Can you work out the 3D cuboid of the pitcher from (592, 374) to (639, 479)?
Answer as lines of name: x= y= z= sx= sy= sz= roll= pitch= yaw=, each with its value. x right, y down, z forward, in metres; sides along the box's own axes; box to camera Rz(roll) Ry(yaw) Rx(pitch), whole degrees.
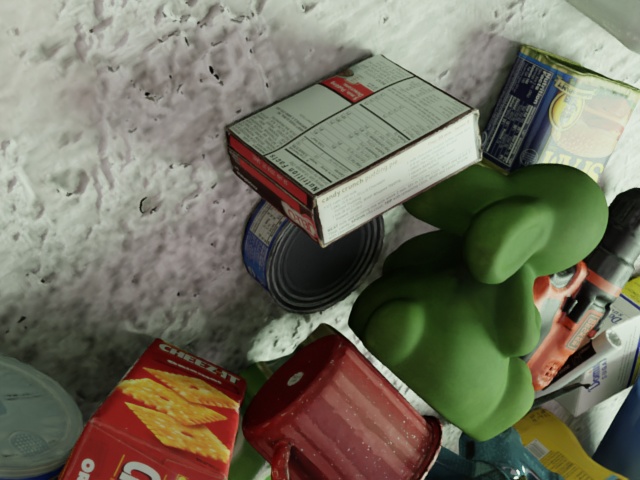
pitcher: x=0.312 y=0.205 z=0.969 sx=0.144 sy=0.149 sz=0.243 roll=-9 pitch=137 yaw=-15

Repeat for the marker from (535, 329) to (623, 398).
marker: x=0.198 y=0.111 z=0.875 sx=0.020 sy=0.020 sz=0.121 roll=2 pitch=145 yaw=-41

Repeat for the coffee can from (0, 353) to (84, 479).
coffee can: x=-0.192 y=0.139 z=0.544 sx=0.102 sy=0.103 sz=0.140 roll=8 pitch=114 yaw=-43

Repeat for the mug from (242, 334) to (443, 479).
mug: x=0.005 y=0.115 z=0.603 sx=0.093 sy=0.081 sz=0.117 roll=-34 pitch=-165 yaw=38

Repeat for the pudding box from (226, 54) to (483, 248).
pudding box: x=0.018 y=-0.053 z=0.589 sx=0.113 sy=0.090 sz=0.039 roll=-30 pitch=134 yaw=-20

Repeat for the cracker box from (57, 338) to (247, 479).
cracker box: x=-0.100 y=0.151 z=0.540 sx=0.072 sy=0.213 sz=0.164 roll=25 pitch=93 yaw=-2

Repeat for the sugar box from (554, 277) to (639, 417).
sugar box: x=0.280 y=0.078 z=0.937 sx=0.176 sy=0.048 sz=0.093 roll=-19 pitch=130 yaw=-24

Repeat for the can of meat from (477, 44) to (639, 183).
can of meat: x=0.158 y=-0.077 z=0.714 sx=0.101 sy=0.058 sz=0.084 roll=7 pitch=112 yaw=-42

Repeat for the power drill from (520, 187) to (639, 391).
power drill: x=0.163 y=0.023 z=0.789 sx=0.187 sy=0.057 sz=0.184 roll=20 pitch=106 yaw=-46

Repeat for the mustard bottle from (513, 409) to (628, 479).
mustard bottle: x=0.220 y=0.230 z=0.886 sx=0.096 sy=0.192 sz=0.058 roll=-38 pitch=137 yaw=-12

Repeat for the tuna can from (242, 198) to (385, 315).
tuna can: x=-0.004 y=0.001 z=0.651 sx=0.086 sy=0.034 sz=0.086 roll=-21 pitch=131 yaw=-27
